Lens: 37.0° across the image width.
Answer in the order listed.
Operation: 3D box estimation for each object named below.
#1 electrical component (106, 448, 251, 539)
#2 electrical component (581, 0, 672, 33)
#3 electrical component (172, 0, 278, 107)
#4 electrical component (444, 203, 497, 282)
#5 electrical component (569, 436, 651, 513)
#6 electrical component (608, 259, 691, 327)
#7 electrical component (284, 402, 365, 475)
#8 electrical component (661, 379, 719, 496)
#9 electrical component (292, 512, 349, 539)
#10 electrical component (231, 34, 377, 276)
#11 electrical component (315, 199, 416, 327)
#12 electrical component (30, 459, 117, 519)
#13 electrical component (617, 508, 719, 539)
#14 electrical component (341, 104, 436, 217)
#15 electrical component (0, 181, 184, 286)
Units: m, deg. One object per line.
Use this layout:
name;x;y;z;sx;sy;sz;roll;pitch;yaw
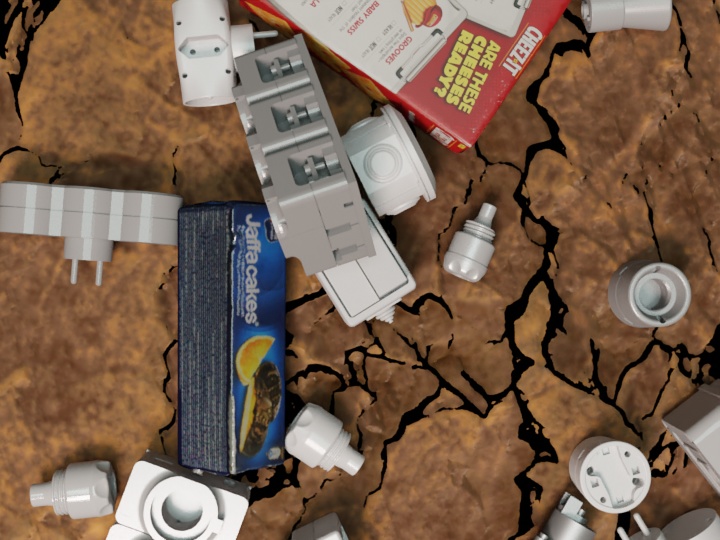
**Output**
electrical component;-0.151;0.226;0.820;0.089;0.062;0.150;21;89;-3
electrical component;0.209;-0.209;0.853;0.065;0.044;0.044;-6;90;2
electrical component;-0.102;-0.170;0.833;0.079;0.043;0.077;-6;90;-4
electrical component;0.091;-0.023;0.849;0.035;0.035;0.061;24;86;-3
electrical component;0.195;0.159;0.847;0.055;0.047;0.055;0;90;-3
electrical component;0.230;0.019;0.850;0.055;0.047;0.055;0;90;-3
electrical component;-0.026;0.135;0.837;0.062;0.043;0.043;35;88;-3
electrical component;0.299;0.146;0.838;0.057;0.078;0.113;-38;92;0
electrical component;-0.043;0.229;0.824;0.077;0.066;0.047;-25;91;-3
electrical component;-0.045;-0.082;0.780;0.062;0.089;0.150;-19;55;-1
electrical component;0.000;0.000;0.830;0.062;0.061;0.096;-32;92;-3
electrical component;-0.220;0.170;0.826;0.062;0.043;0.043;-6;90;-2
electrical component;0.225;0.224;0.830;0.138;0.052;0.073;-32;92;-25
electrical component;0.022;-0.082;0.823;0.051;0.080;0.080;-27;91;2
electrical component;-0.207;-0.025;0.822;0.138;0.052;0.073;4;90;-3
